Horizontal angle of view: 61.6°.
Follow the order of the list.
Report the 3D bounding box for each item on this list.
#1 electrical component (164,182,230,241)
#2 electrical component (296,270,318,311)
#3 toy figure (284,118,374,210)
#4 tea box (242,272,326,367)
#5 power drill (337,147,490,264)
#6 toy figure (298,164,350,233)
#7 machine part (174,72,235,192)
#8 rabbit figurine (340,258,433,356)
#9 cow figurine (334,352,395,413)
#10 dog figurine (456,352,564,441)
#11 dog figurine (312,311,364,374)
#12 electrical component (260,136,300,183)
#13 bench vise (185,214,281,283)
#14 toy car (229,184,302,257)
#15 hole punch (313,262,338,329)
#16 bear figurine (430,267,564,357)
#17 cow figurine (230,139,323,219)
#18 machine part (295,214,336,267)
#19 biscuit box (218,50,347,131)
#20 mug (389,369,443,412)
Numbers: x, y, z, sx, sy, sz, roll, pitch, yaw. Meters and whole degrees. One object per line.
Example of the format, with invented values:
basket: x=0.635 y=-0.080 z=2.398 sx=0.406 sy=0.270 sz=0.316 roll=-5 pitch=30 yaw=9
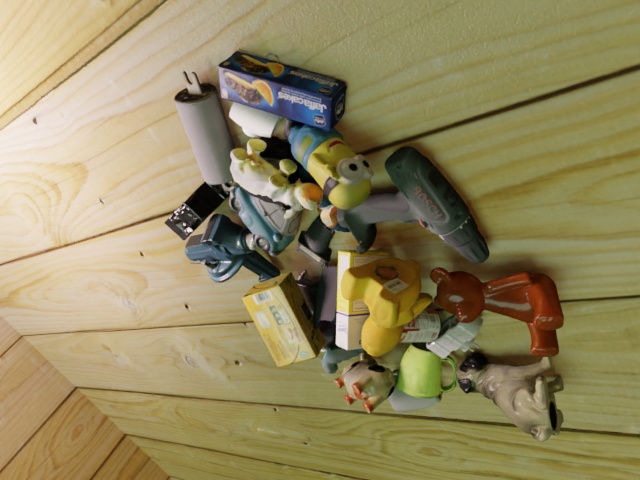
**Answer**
electrical component: x=-0.252 y=-0.063 z=1.101 sx=0.058 sy=0.115 sz=0.134 roll=47 pitch=137 yaw=-10
electrical component: x=-0.018 y=0.108 z=1.148 sx=0.102 sy=0.045 sz=0.078 roll=2 pitch=116 yaw=43
toy figure: x=0.013 y=-0.126 z=0.848 sx=0.180 sy=0.082 sz=0.089 roll=46 pitch=159 yaw=26
tea box: x=-0.071 y=0.162 z=1.088 sx=0.098 sy=0.068 sz=0.169 roll=-19 pitch=104 yaw=25
power drill: x=0.142 y=-0.032 z=0.888 sx=0.207 sy=0.086 sz=0.231 roll=-10 pitch=124 yaw=46
toy figure: x=0.012 y=-0.072 z=0.956 sx=0.058 sy=0.064 sz=0.154 roll=-23 pitch=115 yaw=11
machine part: x=-0.200 y=-0.188 z=0.971 sx=0.079 sy=0.079 sz=0.242 roll=11 pitch=135 yaw=26
rabbit figurine: x=0.112 y=0.117 z=0.927 sx=0.122 sy=0.162 sz=0.173 roll=24 pitch=125 yaw=32
cow figurine: x=0.101 y=0.299 z=1.170 sx=0.085 sy=0.127 sz=0.195 roll=62 pitch=160 yaw=-2
dog figurine: x=0.342 y=0.294 z=1.006 sx=0.191 sy=0.172 sz=0.121 roll=-13 pitch=110 yaw=34
dog figurine: x=0.056 y=0.182 z=1.141 sx=0.191 sy=0.108 sz=0.219 roll=41 pitch=136 yaw=-4
electrical component: x=-0.093 y=-0.145 z=0.962 sx=0.119 sy=0.048 sz=0.074 roll=12 pitch=134 yaw=26
bench vise: x=-0.164 y=0.033 z=1.142 sx=0.224 sy=0.129 sz=0.240 roll=-20 pitch=137 yaw=34
toy car: x=-0.087 y=-0.059 z=1.004 sx=0.103 sy=0.109 sz=0.161 roll=-22 pitch=111 yaw=36
hole punch: x=0.049 y=0.112 z=1.063 sx=0.092 sy=0.142 sz=0.116 roll=11 pitch=171 yaw=-25
bear figurine: x=0.280 y=0.107 z=0.873 sx=0.196 sy=0.132 sz=0.120 roll=-1 pitch=136 yaw=12
cow figurine: x=-0.076 y=-0.089 z=0.909 sx=0.167 sy=0.068 sz=0.098 roll=36 pitch=142 yaw=9
machine part: x=-0.002 y=-0.003 z=1.049 sx=0.084 sy=0.039 sz=0.138 roll=37 pitch=143 yaw=10
biscuit box: x=-0.059 y=-0.234 z=0.841 sx=0.203 sy=0.059 sz=0.062 roll=20 pitch=138 yaw=17
mug: x=0.214 y=0.329 z=1.203 sx=0.107 sy=0.081 sz=0.109 roll=-15 pitch=108 yaw=31
